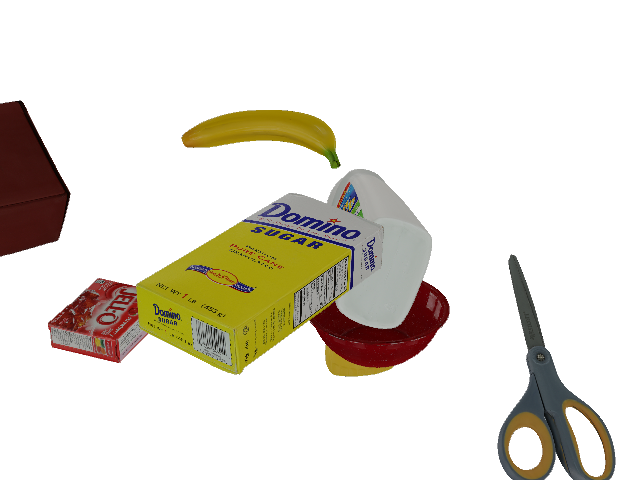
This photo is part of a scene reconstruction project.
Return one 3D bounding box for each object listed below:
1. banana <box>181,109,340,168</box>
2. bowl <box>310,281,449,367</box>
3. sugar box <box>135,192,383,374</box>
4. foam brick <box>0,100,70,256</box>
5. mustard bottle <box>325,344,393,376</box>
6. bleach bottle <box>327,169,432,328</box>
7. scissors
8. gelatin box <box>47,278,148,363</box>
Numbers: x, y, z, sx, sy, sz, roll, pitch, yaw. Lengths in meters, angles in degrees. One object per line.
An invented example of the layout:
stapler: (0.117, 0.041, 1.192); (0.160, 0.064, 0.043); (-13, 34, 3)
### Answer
banana: (-0.064, -0.127, 1.259); (0.198, 0.037, 0.069); (8, 40, 17)
bowl: (0.062, 0.095, 1.192); (0.162, 0.055, 0.162); (0, 27, 0)
sugar box: (-0.040, 0.025, 0.780); (0.093, 0.048, 0.175); (22, 39, 30)
foam brick: (-0.194, -0.037, 0.651); (0.051, 0.078, 0.053); (-17, -28, -32)
mustard bottle: (0.055, 0.088, 1.445); (0.096, 0.192, 0.058); (-4, 22, -9)
bleach bottle: (0.041, -0.006, 1.023); (0.068, 0.103, 0.251); (19, 12, -12)
scissors: (0.159, 0.107, 0.841); (0.096, 0.202, 0.016); (-19, -28, -14)
gelatin box: (-0.195, 0.072, 0.986); (0.073, 0.030, 0.089); (11, 31, 20)
